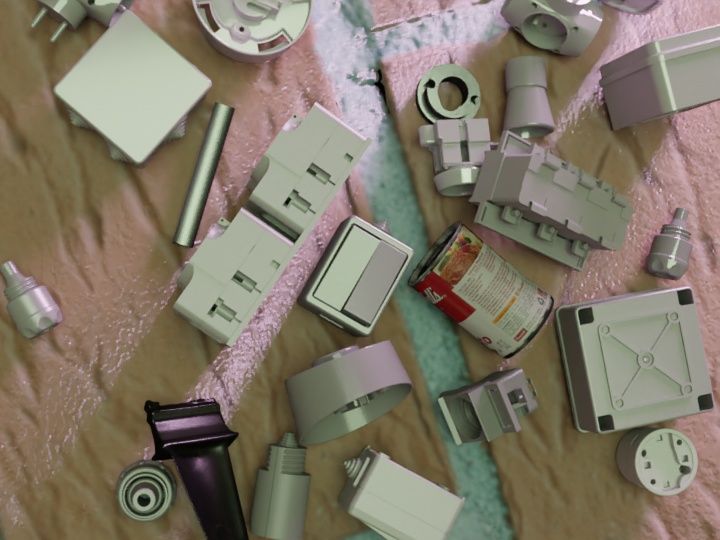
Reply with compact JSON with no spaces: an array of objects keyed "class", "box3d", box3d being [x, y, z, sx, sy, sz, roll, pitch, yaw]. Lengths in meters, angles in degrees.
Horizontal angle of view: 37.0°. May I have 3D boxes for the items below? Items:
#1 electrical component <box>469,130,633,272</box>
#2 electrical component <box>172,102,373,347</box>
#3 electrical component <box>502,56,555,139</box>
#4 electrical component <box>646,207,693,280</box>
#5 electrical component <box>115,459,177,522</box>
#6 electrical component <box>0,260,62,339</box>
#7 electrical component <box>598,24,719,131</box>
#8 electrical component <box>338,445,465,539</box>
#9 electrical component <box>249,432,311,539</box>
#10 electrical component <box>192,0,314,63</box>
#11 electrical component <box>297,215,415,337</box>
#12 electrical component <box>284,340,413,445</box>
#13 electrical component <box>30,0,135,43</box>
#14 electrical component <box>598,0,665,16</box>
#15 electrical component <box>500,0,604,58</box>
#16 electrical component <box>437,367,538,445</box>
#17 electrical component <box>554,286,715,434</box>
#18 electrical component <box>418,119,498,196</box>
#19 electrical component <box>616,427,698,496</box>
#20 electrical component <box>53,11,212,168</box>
[{"class":"electrical component","box3d":[0.159,-0.054,0.876,0.121,0.063,0.078,22,82,-32]},{"class":"electrical component","box3d":[-0.075,-0.034,0.837,0.060,0.105,0.186,35,82,-6]},{"class":"electrical component","box3d":[0.142,-0.148,0.914,0.044,0.044,0.065,0,82,-10]},{"class":"electrical component","box3d":[0.271,-0.024,0.930,0.035,0.035,0.061,20,81,-8]},{"class":"electrical component","box3d":[-0.166,0.173,0.830,0.048,0.062,0.048,1,86,-9]},{"class":"electrical component","box3d":[-0.261,0.021,0.838,0.035,0.035,0.061,-31,90,-10]},{"class":"electrical component","box3d":[0.257,-0.159,0.897,0.078,0.113,0.057,-15,92,-10]},{"class":"electrical component","box3d":[0.024,0.185,0.861,0.096,0.062,0.061,29,82,-7]},{"class":"electrical component","box3d":[-0.062,0.170,0.857,0.043,0.043,0.081,9,85,-9]},{"class":"electrical component","box3d":[-0.087,-0.218,0.867,0.099,0.064,0.099,1,86,-10]},{"class":"electrical component","box3d":[0.000,0.000,0.870,0.062,0.061,0.096,30,82,-6]},{"class":"electrical component","box3d":[-0.009,0.096,0.846,0.099,0.099,0.064,-20,84,-10]},{"class":"electrical component","box3d":[-0.230,-0.217,0.854,0.077,0.044,0.079,35,82,-6]},{"class":"electrical component","box3d":[0.220,-0.267,0.927,0.095,0.054,0.059,18,84,-8]},{"class":"electrical component","box3d":[0.170,-0.226,0.904,0.077,0.079,0.044,28,60,-7]},{"class":"electrical component","box3d":[0.106,0.110,0.877,0.064,0.081,0.042,-22,90,-33]},{"class":"electrical component","box3d":[0.230,0.075,0.906,0.109,0.056,0.108,-10,88,-10]},{"class":"electrical component","box3d":[0.084,-0.093,0.898,0.066,0.048,0.055,-3,79,-10]},{"class":"electrical component","box3d":[0.249,0.159,0.908,0.055,0.047,0.055,1,86,-9]},{"class":"electrical component","box3d":[-0.179,-0.140,0.855,0.100,0.048,0.099,41,81,-5]}]
